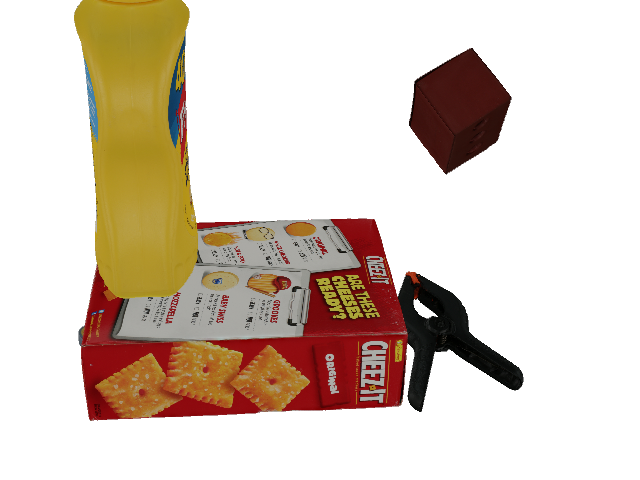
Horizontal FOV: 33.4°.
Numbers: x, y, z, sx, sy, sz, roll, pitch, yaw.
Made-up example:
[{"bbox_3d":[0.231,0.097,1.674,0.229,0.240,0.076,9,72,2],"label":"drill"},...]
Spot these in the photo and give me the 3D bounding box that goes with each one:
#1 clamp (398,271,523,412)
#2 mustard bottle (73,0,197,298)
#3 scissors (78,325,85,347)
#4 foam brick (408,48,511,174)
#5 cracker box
[{"bbox_3d":[0.132,0.100,1.093,0.120,0.171,0.039,1,-44,-14],"label":"clamp"},{"bbox_3d":[-0.096,-0.071,0.564,0.058,0.192,0.096,-1,32,-4],"label":"mustard bottle"},{"bbox_3d":[-0.118,0.097,0.972,0.202,0.016,0.096,10,28,4],"label":"scissors"},{"bbox_3d":[0.103,-0.096,0.799,0.053,0.051,0.078,-32,-16,-8],"label":"foam brick"},{"bbox_3d":[-0.056,0.053,0.772,0.213,0.072,0.164,-1,30,-5],"label":"cracker box"}]
